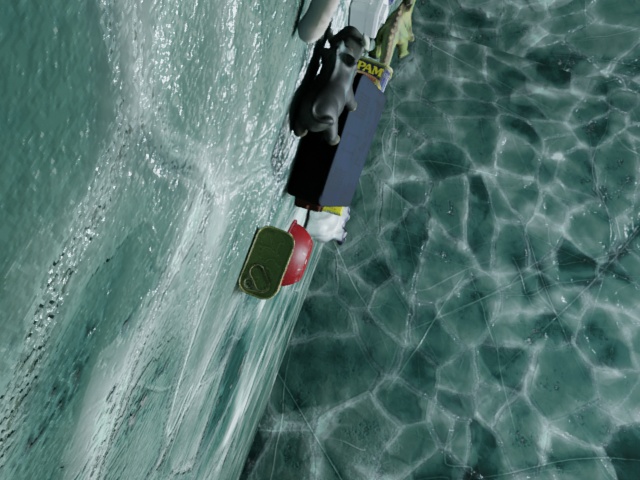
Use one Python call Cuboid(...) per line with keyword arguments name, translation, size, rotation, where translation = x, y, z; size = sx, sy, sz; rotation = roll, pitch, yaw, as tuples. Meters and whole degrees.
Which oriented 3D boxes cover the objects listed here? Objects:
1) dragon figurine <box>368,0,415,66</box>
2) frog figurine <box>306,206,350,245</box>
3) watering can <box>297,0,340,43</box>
Cuboid(name="dragon figurine", translation=(0.228, -0.638, 1.468), size=(0.237, 0.122, 0.420), rotation=(104, 4, -46))
Cuboid(name="frog figurine", translation=(0.004, -0.070, 1.391), size=(0.157, 0.123, 0.138), rotation=(37, 78, -49))
Cuboid(name="watering can", translation=(0.068, -0.373, 0.493), size=(0.349, 0.104, 0.223), rotation=(-62, 175, -5))
